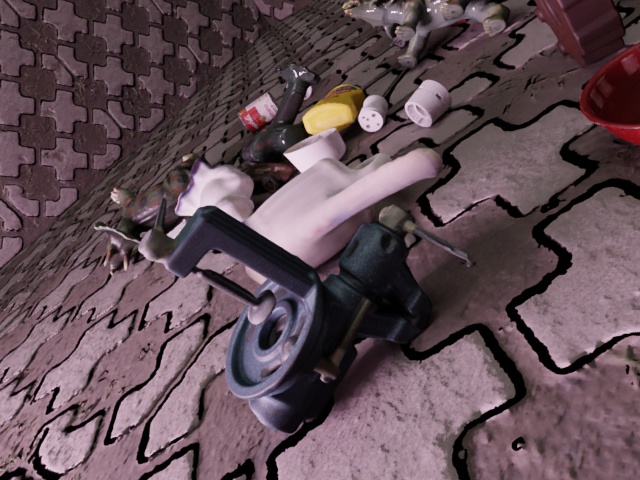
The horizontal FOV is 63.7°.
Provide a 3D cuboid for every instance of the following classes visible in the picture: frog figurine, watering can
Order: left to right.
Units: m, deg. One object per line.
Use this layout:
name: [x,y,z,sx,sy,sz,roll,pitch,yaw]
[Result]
frog figurine: [-0.163,-0.059,0.917,0.161,0.138,0.120,30,-13,25]
watering can: [0.002,-0.030,0.595,0.225,0.103,0.348,-39,8,-5]
